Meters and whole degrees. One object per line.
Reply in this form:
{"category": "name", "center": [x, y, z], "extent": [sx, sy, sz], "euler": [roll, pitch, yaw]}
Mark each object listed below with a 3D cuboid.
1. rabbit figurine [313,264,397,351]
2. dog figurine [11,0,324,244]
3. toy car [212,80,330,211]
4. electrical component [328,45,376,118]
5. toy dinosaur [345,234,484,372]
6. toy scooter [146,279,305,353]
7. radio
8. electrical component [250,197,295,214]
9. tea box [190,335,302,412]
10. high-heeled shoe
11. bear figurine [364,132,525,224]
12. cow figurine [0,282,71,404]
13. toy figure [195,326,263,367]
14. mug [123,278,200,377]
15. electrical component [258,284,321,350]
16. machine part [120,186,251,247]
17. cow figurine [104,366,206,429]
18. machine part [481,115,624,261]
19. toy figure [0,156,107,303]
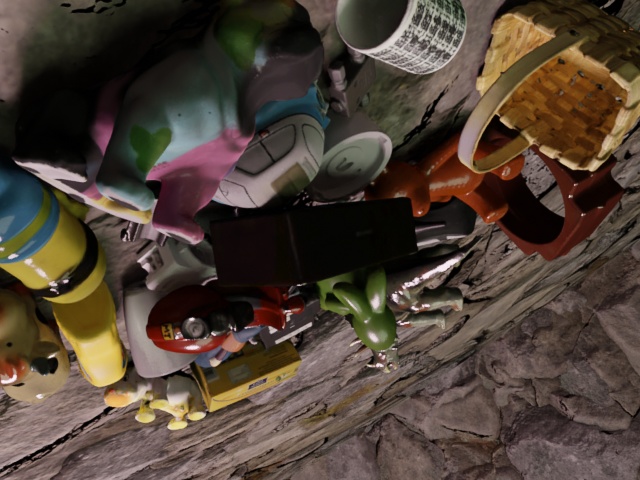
{"category": "rabbit figurine", "center": [0.071, 0.089, 0.855], "extent": [0.121, 0.170, 0.159], "euler": [-27, 154, -11]}
{"category": "dog figurine", "center": [-0.104, -0.116, 0.407], "extent": [0.219, 0.192, 0.108], "euler": [-64, 154, -14]}
{"category": "toy car", "center": [-0.053, -0.081, 0.510], "extent": [0.162, 0.103, 0.109], "euler": [-30, 154, 1]}
{"category": "electrical component", "center": [0.031, -0.154, 0.533], "extent": [0.063, 0.021, 0.094], "euler": [-58, 159, -16]}
{"category": "toy dinosaur", "center": [0.149, 0.100, 0.992], "extent": [0.192, 0.131, 0.404], "euler": [-7, 144, -11]}
{"category": "toy scooter", "center": [-0.095, 0.080, 0.606], "extent": [0.184, 0.075, 0.135], "euler": [-14, -172, -37]}
{"category": "radio", "center": [-0.001, -0.002, 0.595], "extent": [0.131, 0.073, 0.229], "euler": [-5, -178, 39]}
{"category": "electrical component", "center": [-0.064, -0.014, 0.674], "extent": [0.119, 0.048, 0.074], "euler": [-41, 153, 21]}
{"category": "tea box", "center": [-0.130, 0.214, 0.937], "extent": [0.169, 0.098, 0.068], "euler": [-15, 148, -27]}
{"category": "high-heeled shoe", "center": [0.165, -0.037, 0.878], "extent": [0.145, 0.086, 0.249], "euler": [-7, -171, 31]}
{"category": "bear figurine", "center": [0.156, -0.072, 0.727], "extent": [0.196, 0.132, 0.120], "euler": [-24, 140, -28]}
{"category": "cow figurine", "center": [-0.306, 0.111, 0.539], "extent": [0.085, 0.127, 0.194], "euler": [-24, 155, -23]}
{"category": "toy figure", "center": [-0.145, 0.153, 0.836], "extent": [0.058, 0.064, 0.154], "euler": [-3, 153, -47]}
{"category": "mug", "center": [-0.202, 0.098, 0.668], "extent": [0.081, 0.110, 0.107], "euler": [-17, 107, -15]}
{"category": "electrical component", "center": [-0.059, 0.115, 0.888], "extent": [0.115, 0.058, 0.134], "euler": [-27, 153, -15]}
{"category": "machine part", "center": [-0.138, -0.030, 0.578], "extent": [0.139, 0.039, 0.084], "euler": [-6, 139, -39]}
{"category": "cow figurine", "center": [-0.262, 0.232, 0.851], "extent": [0.068, 0.098, 0.167], "euler": [-35, 135, 18]}
{"category": "machine part", "center": [0.321, -0.087, 0.789], "extent": [0.087, 0.201, 0.201], "euler": [-28, 153, -13]}
{"category": "toy figure", "center": [-0.246, -0.007, 0.443], "extent": [0.082, 0.089, 0.180], "euler": [-21, 154, -7]}
